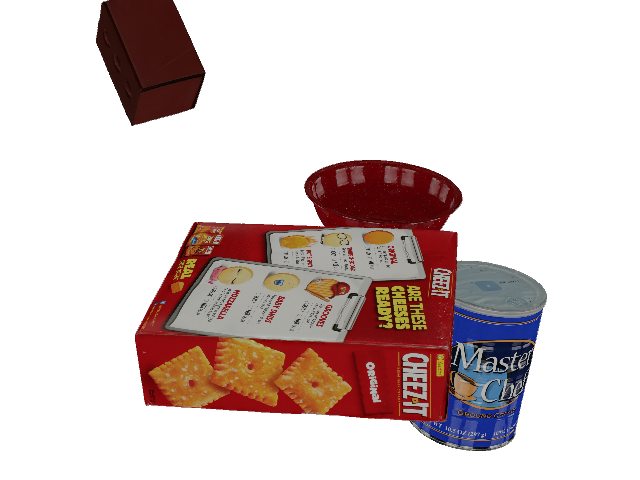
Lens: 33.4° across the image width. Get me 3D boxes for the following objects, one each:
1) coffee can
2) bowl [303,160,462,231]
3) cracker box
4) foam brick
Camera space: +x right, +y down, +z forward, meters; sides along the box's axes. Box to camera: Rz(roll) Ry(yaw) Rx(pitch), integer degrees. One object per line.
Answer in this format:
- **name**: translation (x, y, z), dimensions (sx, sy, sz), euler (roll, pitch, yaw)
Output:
- **coffee can**: translation (0.139, 0.102, 0.961), dimensions (0.103, 0.140, 0.103), euler (7, 22, -3)
- **bowl**: translation (0.062, -0.029, 1.100), dimensions (0.162, 0.055, 0.162), euler (3, 26, -2)
- **cracker box**: translation (-0.009, 0.056, 0.786), dimensions (0.214, 0.072, 0.164), euler (2, 29, 8)
- **foam brick**: translation (-0.124, -0.134, 0.775), dimensions (0.051, 0.078, 0.053), euler (-19, -17, -23)
